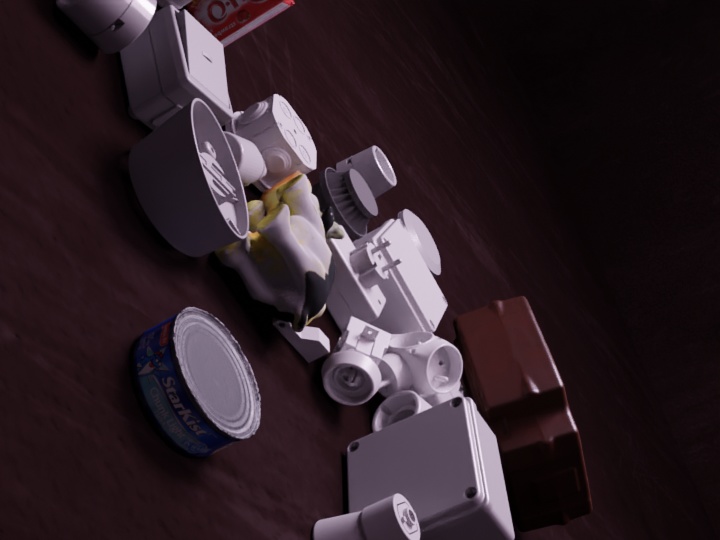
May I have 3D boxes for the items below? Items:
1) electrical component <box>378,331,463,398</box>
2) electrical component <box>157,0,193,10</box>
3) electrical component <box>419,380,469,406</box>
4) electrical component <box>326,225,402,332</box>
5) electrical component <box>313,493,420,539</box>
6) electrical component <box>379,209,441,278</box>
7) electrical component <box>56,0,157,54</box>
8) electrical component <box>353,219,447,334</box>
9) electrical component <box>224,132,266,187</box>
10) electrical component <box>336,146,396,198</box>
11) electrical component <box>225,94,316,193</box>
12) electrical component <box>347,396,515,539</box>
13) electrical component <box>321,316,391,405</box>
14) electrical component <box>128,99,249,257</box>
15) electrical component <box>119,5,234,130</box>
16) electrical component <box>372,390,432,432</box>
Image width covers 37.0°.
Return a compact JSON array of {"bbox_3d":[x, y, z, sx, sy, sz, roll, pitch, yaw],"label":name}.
[{"bbox_3d":[0.035,0.087,0.942,0.079,0.077,0.044,-22,107,-36],"label":"electrical component"},{"bbox_3d":[-0.151,-0.254,0.927,0.043,0.062,0.043,53,19,-28],"label":"electrical component"},{"bbox_3d":[0.066,0.124,0.996,0.055,0.050,0.089,61,17,-7],"label":"electrical component"},{"bbox_3d":[0.000,0.000,0.953,0.083,0.076,0.047,59,17,-10],"label":"electrical component"},{"bbox_3d":[0.007,0.177,0.721,0.044,0.065,0.044,53,19,-28],"label":"electrical component"},{"bbox_3d":[0.050,-0.021,1.173,0.080,0.051,0.080,53,19,-28],"label":"electrical component"},{"bbox_3d":[-0.180,-0.189,0.760,0.047,0.055,0.055,41,26,-41],"label":"electrical component"},{"bbox_3d":[0.031,0.015,1.054,0.108,0.056,0.108,60,17,-6],"label":"electrical component"},{"bbox_3d":[-0.097,-0.085,0.862,0.040,0.040,0.078,66,17,13],"label":"electrical component"},{"bbox_3d":[0.008,-0.104,1.182,0.055,0.047,0.055,53,19,-28],"label":"electrical component"},{"bbox_3d":[-0.077,-0.109,0.938,0.080,0.051,0.080,53,19,-28],"label":"electrical component"},{"bbox_3d":[0.049,0.163,0.792,0.056,0.109,0.108,54,19,-32],"label":"electrical component"},{"bbox_3d":[-0.004,0.076,0.865,0.048,0.066,0.055,25,33,-3],"label":"electrical component"},{"bbox_3d":[-0.112,-0.061,0.743,0.099,0.064,0.099,53,20,-28],"label":"electrical component"},{"bbox_3d":[-0.134,-0.140,0.803,0.062,0.061,0.096,38,29,-53],"label":"electrical component"},{"bbox_3d":[0.043,0.135,0.911,0.047,0.055,0.055,46,23,-32],"label":"electrical component"}]
